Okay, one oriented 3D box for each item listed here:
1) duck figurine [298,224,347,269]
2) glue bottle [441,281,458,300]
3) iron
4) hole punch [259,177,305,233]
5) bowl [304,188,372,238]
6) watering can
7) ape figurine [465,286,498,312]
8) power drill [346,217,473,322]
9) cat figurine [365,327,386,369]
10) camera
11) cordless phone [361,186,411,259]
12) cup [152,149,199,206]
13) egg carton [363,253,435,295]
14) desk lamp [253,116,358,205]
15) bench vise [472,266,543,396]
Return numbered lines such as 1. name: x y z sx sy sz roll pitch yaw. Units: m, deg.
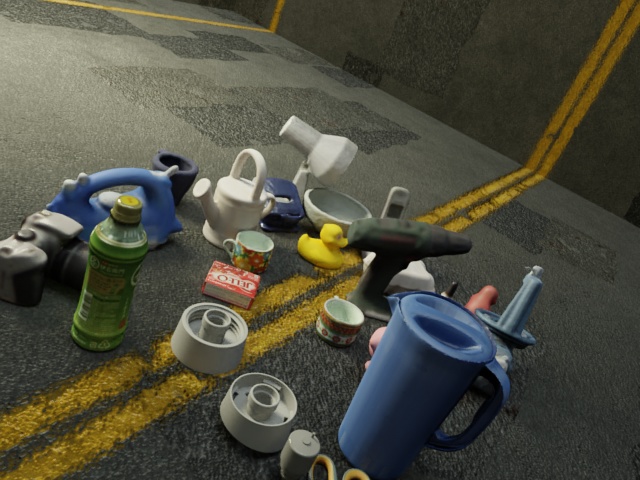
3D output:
1. duck figurine: 0.011 0.004 1.200 0.104 0.086 0.077 20 26 -6
2. glue bottle: 0.196 0.141 0.997 0.078 0.173 0.037 0 34 -38
3. iron: -0.355 -0.063 0.966 0.259 0.141 0.118 -8 40 -47
4. hole punch: -0.089 -0.077 1.265 0.109 0.091 0.100 2 34 -37
5. bowl: 0.033 -0.051 1.333 0.167 0.075 0.167 19 27 -10
6. watering can: -0.157 -0.082 1.101 0.100 0.194 0.173 34 28 20
7. ape figurine: 0.347 0.138 1.216 0.076 0.092 0.077 12 29 -23
8. power drill: 0.146 0.051 1.085 0.230 0.208 0.075 16 27 -14
9. cat figurine: 0.126 0.186 0.920 0.128 0.118 0.067 17 27 -12
10. camera: -0.374 0.028 0.827 0.137 0.101 0.143 23 26 0
11. cordless phone: 0.180 -0.024 1.276 0.148 0.185 0.094 10 29 -25
12. cup: -0.310 -0.125 1.170 0.092 0.095 0.117 -4 37 -43
13. egg carton: 0.166 0.076 1.211 0.151 0.069 0.107 12 29 -23
14. desk lamp: -0.040 -0.169 1.337 0.203 0.213 0.118 20 26 -7
15. bench vise: 0.348 0.163 1.026 0.121 0.220 0.207 20 26 -7
